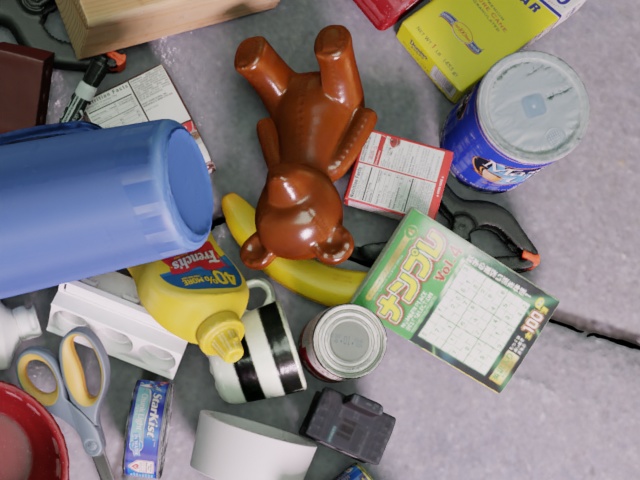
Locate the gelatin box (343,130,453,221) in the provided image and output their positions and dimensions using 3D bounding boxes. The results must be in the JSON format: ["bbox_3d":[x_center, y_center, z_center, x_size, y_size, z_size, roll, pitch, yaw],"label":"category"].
[{"bbox_3d":[0.074,-0.058,1.010,0.089,0.030,0.073,16,79,5],"label":"gelatin box"}]

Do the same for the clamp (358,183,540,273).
[{"bbox_3d":[0.132,-0.019,1.034,0.171,0.039,0.120,14,84,-2],"label":"clamp"}]

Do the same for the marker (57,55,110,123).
[{"bbox_3d":[-0.226,-0.117,0.981,0.020,0.020,0.121,32,104,-1],"label":"marker"}]

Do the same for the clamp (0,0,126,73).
[{"bbox_3d":[-0.268,-0.237,1.018,0.210,0.036,0.164,29,79,-4],"label":"clamp"}]

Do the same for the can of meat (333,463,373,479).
[{"bbox_3d":[0.030,0.265,0.965,0.084,0.057,0.102,-36,87,-13],"label":"can of meat"}]

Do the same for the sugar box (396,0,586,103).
[{"bbox_3d":[0.173,-0.225,1.068,0.176,0.048,0.093,-38,85,-10],"label":"sugar box"}]

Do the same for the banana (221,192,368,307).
[{"bbox_3d":[-0.009,0.020,1.009,0.198,0.037,0.069,21,82,0],"label":"banana"}]

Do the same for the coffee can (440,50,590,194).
[{"bbox_3d":[0.179,-0.107,1.001,0.102,0.140,0.103,1,81,-7],"label":"coffee can"}]

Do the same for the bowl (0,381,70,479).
[{"bbox_3d":[-0.298,0.196,0.928,0.162,0.055,0.162,0,91,-8],"label":"bowl"}]

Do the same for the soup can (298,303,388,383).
[{"bbox_3d":[0.019,0.095,0.968,0.068,0.102,0.068,1,81,-8],"label":"soup can"}]

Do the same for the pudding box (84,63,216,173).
[{"bbox_3d":[-0.163,-0.098,1.009,0.090,0.039,0.113,-27,82,-8],"label":"pudding box"}]

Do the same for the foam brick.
[{"bbox_3d":[-0.277,-0.138,0.980,0.051,0.053,0.078,11,107,-5],"label":"foam brick"}]

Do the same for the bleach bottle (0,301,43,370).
[{"bbox_3d":[-0.369,0.116,0.937,0.250,0.068,0.102,-17,86,-12],"label":"bleach bottle"}]

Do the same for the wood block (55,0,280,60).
[{"bbox_3d":[-0.137,-0.249,0.992,0.205,0.090,0.091,-19,85,-21],"label":"wood block"}]

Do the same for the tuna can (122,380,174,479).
[{"bbox_3d":[-0.151,0.167,0.943,0.033,0.086,0.086,8,80,-4],"label":"tuna can"}]

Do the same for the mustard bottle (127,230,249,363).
[{"bbox_3d":[-0.116,0.034,0.930,0.096,0.058,0.192,0,41,-39],"label":"mustard bottle"}]

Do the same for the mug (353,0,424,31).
[{"bbox_3d":[0.071,-0.264,1.048,0.081,0.093,0.117,51,42,-2],"label":"mug"}]

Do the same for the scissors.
[{"bbox_3d":[-0.220,0.174,0.953,0.096,0.016,0.202,1,104,13],"label":"scissors"}]

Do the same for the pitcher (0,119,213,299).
[{"bbox_3d":[-0.216,-0.033,0.884,0.243,0.145,0.149,-11,91,16],"label":"pitcher"}]
